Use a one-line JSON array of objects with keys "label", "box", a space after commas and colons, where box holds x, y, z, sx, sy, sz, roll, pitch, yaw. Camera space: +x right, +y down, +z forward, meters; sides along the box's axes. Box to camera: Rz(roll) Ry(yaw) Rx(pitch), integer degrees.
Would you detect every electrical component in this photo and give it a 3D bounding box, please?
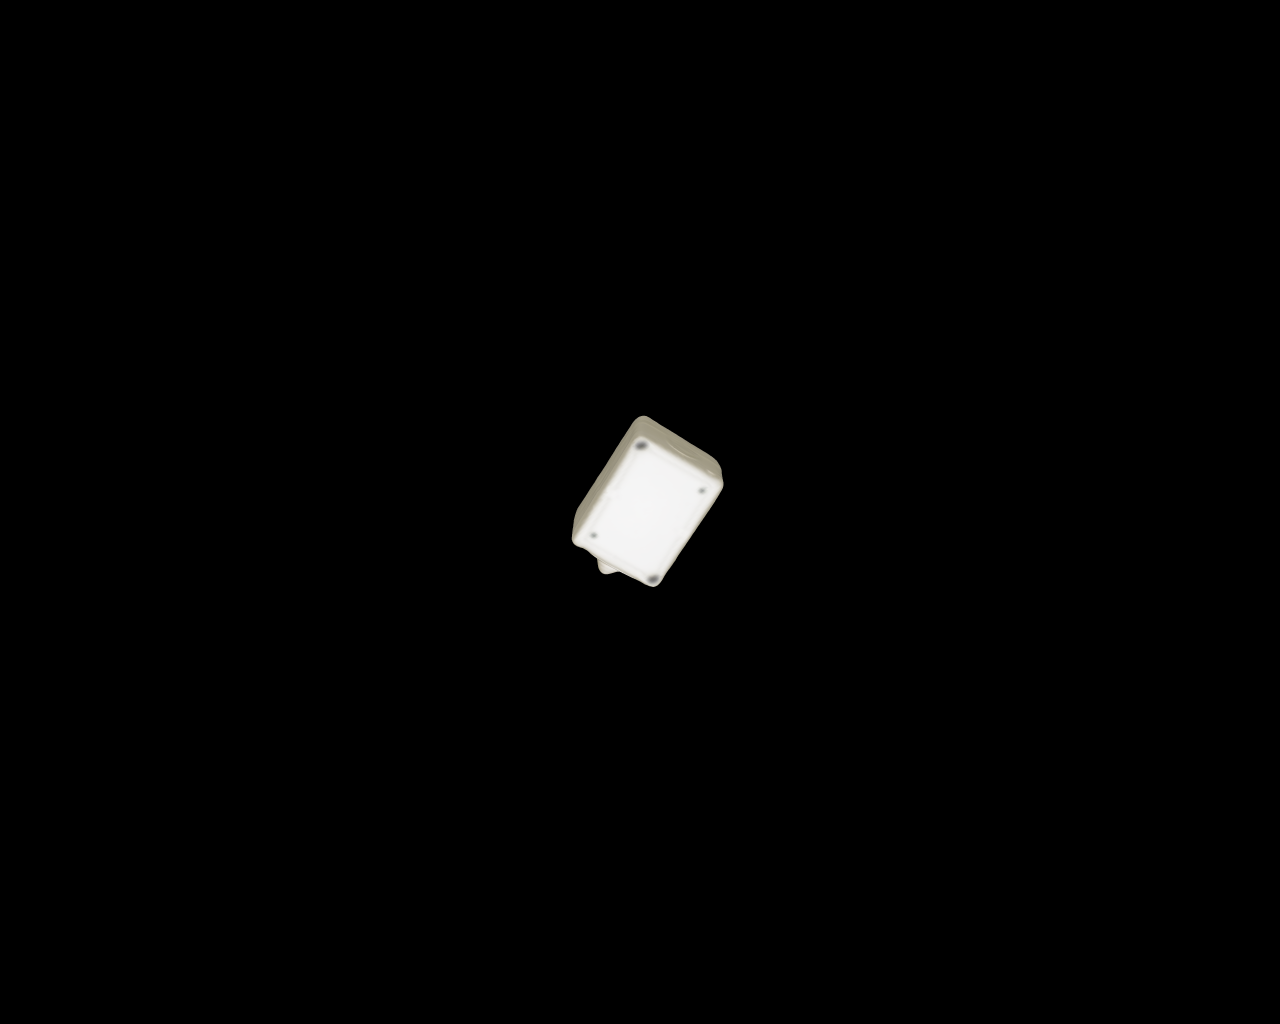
[{"label": "electrical component", "box": [0.001, -0.003, 0.650, 0.062, 0.096, 0.061, 30, 16, -9]}]
